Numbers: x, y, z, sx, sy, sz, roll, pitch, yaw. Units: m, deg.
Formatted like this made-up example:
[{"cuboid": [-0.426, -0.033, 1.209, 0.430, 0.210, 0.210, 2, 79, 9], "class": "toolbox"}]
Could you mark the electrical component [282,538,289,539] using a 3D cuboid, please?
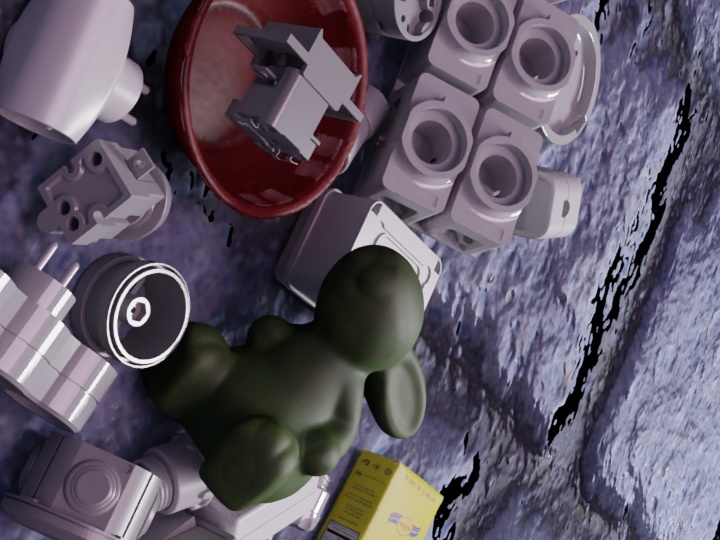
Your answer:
[{"cuboid": [-0.058, 0.245, 0.760, 0.100, 0.048, 0.099, -37, 138, -2], "class": "electrical component"}]

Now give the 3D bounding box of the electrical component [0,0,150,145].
[{"cuboid": [-0.141, -0.102, 0.559, 0.079, 0.044, 0.077, 31, 77, -53], "class": "electrical component"}]

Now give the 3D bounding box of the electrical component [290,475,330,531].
[{"cuboid": [-0.038, 0.160, 0.795, 0.035, 0.035, 0.061, 48, 61, -49], "class": "electrical component"}]

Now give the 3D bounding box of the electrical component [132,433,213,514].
[{"cuboid": [-0.124, 0.130, 0.664, 0.062, 0.048, 0.048, -12, 112, -43], "class": "electrical component"}]

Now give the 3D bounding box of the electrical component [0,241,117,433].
[{"cuboid": [-0.172, 0.020, 0.554, 0.073, 0.052, 0.138, -59, 141, -21], "class": "electrical component"}]

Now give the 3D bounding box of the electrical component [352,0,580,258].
[{"cuboid": [0.081, -0.117, 0.776, 0.105, 0.060, 0.186, 25, 74, -18], "class": "electrical component"}]

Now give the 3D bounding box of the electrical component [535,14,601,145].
[{"cuboid": [0.151, -0.163, 0.907, 0.108, 0.060, 0.108, -22, 119, -47], "class": "electrical component"}]

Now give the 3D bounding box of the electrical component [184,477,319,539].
[{"cuboid": [-0.076, 0.170, 0.738, 0.083, 0.047, 0.075, -23, 134, -47], "class": "electrical component"}]

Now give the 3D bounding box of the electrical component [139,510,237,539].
[{"cuboid": [-0.127, 0.195, 0.666, 0.096, 0.062, 0.061, -25, 121, -46], "class": "electrical component"}]

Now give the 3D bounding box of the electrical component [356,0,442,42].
[{"cuboid": [0.022, -0.187, 0.740, 0.055, 0.047, 0.055, -23, 120, -47], "class": "electrical component"}]

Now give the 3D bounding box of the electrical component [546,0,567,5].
[{"cuboid": [0.150, -0.231, 0.855, 0.099, 0.099, 0.064, -15, 107, -50], "class": "electrical component"}]

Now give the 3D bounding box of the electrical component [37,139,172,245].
[{"cuboid": [-0.133, -0.040, 0.580, 0.066, 0.048, 0.055, -35, 169, 16], "class": "electrical component"}]

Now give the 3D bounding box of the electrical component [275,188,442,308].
[{"cuboid": [0.000, 0.000, 0.769, 0.113, 0.057, 0.078, 41, 70, -51], "class": "electrical component"}]

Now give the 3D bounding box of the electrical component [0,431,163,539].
[{"cuboid": [-0.152, 0.127, 0.596, 0.080, 0.080, 0.051, 48, 58, -49], "class": "electrical component"}]

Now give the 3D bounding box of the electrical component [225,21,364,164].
[{"cuboid": [-0.039, -0.098, 0.601, 0.081, 0.042, 0.063, 42, 70, -50], "class": "electrical component"}]

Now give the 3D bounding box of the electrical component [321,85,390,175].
[{"cuboid": [-0.009, -0.099, 0.737, 0.065, 0.044, 0.044, -47, 135, -40], "class": "electrical component"}]

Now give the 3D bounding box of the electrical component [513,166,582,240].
[{"cuboid": [0.131, -0.059, 0.888, 0.059, 0.095, 0.053, -6, 107, -52], "class": "electrical component"}]
